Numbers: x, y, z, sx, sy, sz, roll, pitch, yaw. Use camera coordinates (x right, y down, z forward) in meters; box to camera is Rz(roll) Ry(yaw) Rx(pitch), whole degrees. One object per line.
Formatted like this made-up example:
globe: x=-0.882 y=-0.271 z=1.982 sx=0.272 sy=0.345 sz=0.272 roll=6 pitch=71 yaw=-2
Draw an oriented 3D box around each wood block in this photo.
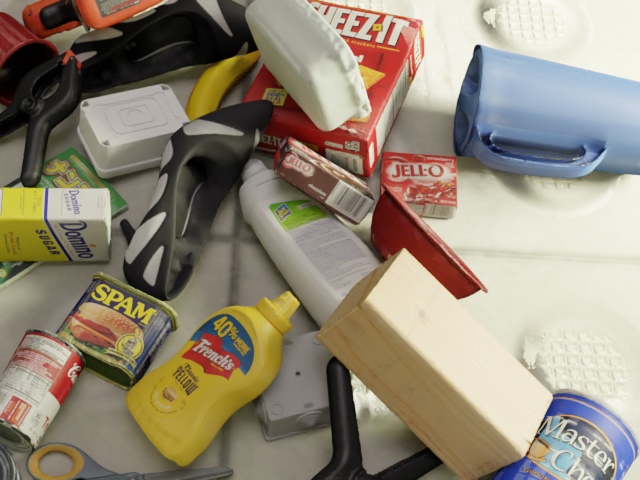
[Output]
wood block: x=0.110 y=0.121 z=1.022 sx=0.206 sy=0.090 sz=0.090 roll=45 pitch=46 yaw=-4

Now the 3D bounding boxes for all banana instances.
banana: x=-0.123 y=-0.167 z=1.287 sx=0.069 sy=0.037 sz=0.197 roll=21 pitch=56 yaw=-15

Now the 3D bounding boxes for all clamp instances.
clamp: x=-0.321 y=-0.137 z=1.213 sx=0.120 sy=0.039 sz=0.171 roll=36 pitch=81 yaw=21
clamp: x=0.032 y=0.223 z=1.014 sx=0.164 sy=0.036 sz=0.209 roll=41 pitch=63 yaw=-10

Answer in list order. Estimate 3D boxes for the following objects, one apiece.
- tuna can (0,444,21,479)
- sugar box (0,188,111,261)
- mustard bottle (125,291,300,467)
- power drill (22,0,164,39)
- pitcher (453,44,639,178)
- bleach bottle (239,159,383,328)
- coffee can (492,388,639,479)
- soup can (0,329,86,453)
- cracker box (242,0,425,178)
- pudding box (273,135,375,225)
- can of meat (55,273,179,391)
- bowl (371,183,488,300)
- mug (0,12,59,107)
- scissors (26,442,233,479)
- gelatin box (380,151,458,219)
tuna can: x=-0.325 y=0.229 z=0.998 sx=0.086 sy=0.034 sz=0.086 roll=3 pitch=56 yaw=-4
sugar box: x=-0.307 y=-0.014 z=1.112 sx=0.176 sy=0.093 sz=0.048 roll=2 pitch=61 yaw=-7
mustard bottle: x=-0.094 y=0.122 z=1.036 sx=0.191 sy=0.058 sz=0.096 roll=-43 pitch=51 yaw=-3
power drill: x=-0.253 y=-0.294 z=1.285 sx=0.184 sy=0.188 sz=0.057 roll=-31 pitch=109 yaw=-22
pitcher: x=0.284 y=-0.138 z=1.255 sx=0.242 sy=0.145 sz=0.149 roll=9 pitch=90 yaw=-3
bleach bottle: x=-0.008 y=0.001 z=1.168 sx=0.102 sy=0.068 sz=0.251 roll=-17 pitch=54 yaw=-31
coffee can: x=0.227 y=0.226 z=1.016 sx=0.103 sy=0.103 sz=0.140 roll=34 pitch=59 yaw=16
soup can: x=-0.282 y=0.146 z=1.038 sx=0.068 sy=0.068 sz=0.102 roll=21 pitch=57 yaw=8
cracker box: x=0.017 y=-0.189 z=1.280 sx=0.164 sy=0.072 sz=0.213 roll=15 pitch=56 yaw=15
pudding box: x=0.002 y=-0.068 z=1.181 sx=0.113 sy=0.039 sz=0.090 roll=33 pitch=12 yaw=-11
can of meat: x=-0.209 y=0.094 z=1.088 sx=0.102 sy=0.057 sz=0.083 roll=25 pitch=60 yaw=11
bowl: x=0.105 y=0.014 z=1.139 sx=0.055 sy=0.162 sz=0.162 roll=-44 pitch=66 yaw=6
mug: x=-0.362 y=-0.218 z=1.270 sx=0.082 sy=0.093 sz=0.117 roll=39 pitch=30 yaw=24
scissors: x=-0.194 y=0.220 z=1.029 sx=0.201 sy=0.016 sz=0.096 roll=-18 pitch=60 yaw=-17
gelatin box: x=0.114 y=-0.065 z=1.244 sx=0.089 sy=0.030 sz=0.073 roll=5 pitch=55 yaw=-3
